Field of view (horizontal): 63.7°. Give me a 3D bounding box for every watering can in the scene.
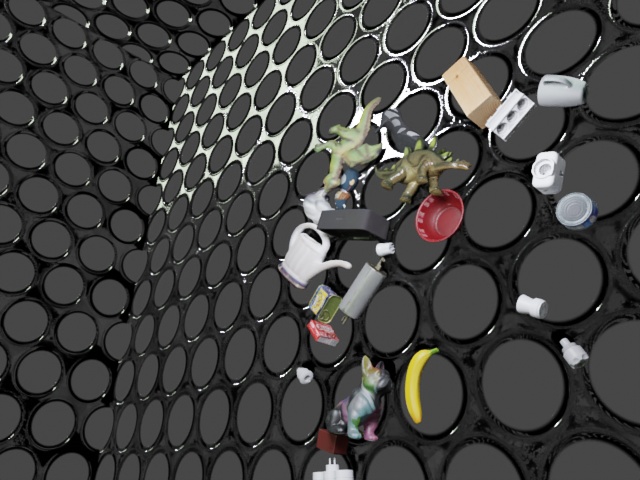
[{"bbox_3d":[-0.031,0.076,1.799,0.223,0.103,0.353,-58,39,10],"label":"watering can"}]

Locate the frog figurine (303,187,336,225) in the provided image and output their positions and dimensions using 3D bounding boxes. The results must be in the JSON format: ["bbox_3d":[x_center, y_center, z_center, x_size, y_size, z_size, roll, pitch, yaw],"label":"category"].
[{"bbox_3d":[0.006,-0.093,1.850,0.134,0.123,0.163,113,150,-58],"label":"frog figurine"}]

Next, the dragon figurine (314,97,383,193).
[{"bbox_3d":[0.137,-0.337,1.831,0.411,0.120,0.246,-47,46,-1],"label":"dragon figurine"}]
